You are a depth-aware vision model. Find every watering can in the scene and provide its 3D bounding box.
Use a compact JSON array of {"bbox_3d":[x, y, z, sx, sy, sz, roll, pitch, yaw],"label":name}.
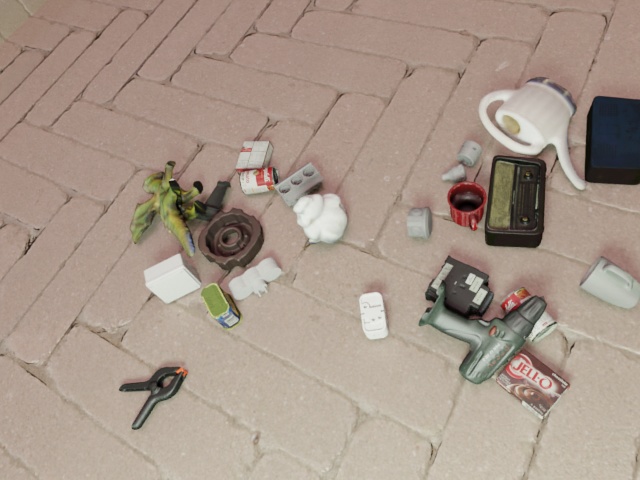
[{"bbox_3d":[0.585,-0.294,1.342,0.226,0.102,0.351,-43,71,-14],"label":"watering can"}]

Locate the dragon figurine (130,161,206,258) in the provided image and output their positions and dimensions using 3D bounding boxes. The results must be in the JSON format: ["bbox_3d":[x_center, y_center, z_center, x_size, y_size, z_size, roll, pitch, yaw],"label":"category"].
[{"bbox_3d":[-0.456,-0.070,1.488,0.240,0.121,0.420,-34,47,24],"label":"dragon figurine"}]

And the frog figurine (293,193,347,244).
[{"bbox_3d":[0.004,-0.067,1.322,0.124,0.156,0.139,30,72,26],"label":"frog figurine"}]
